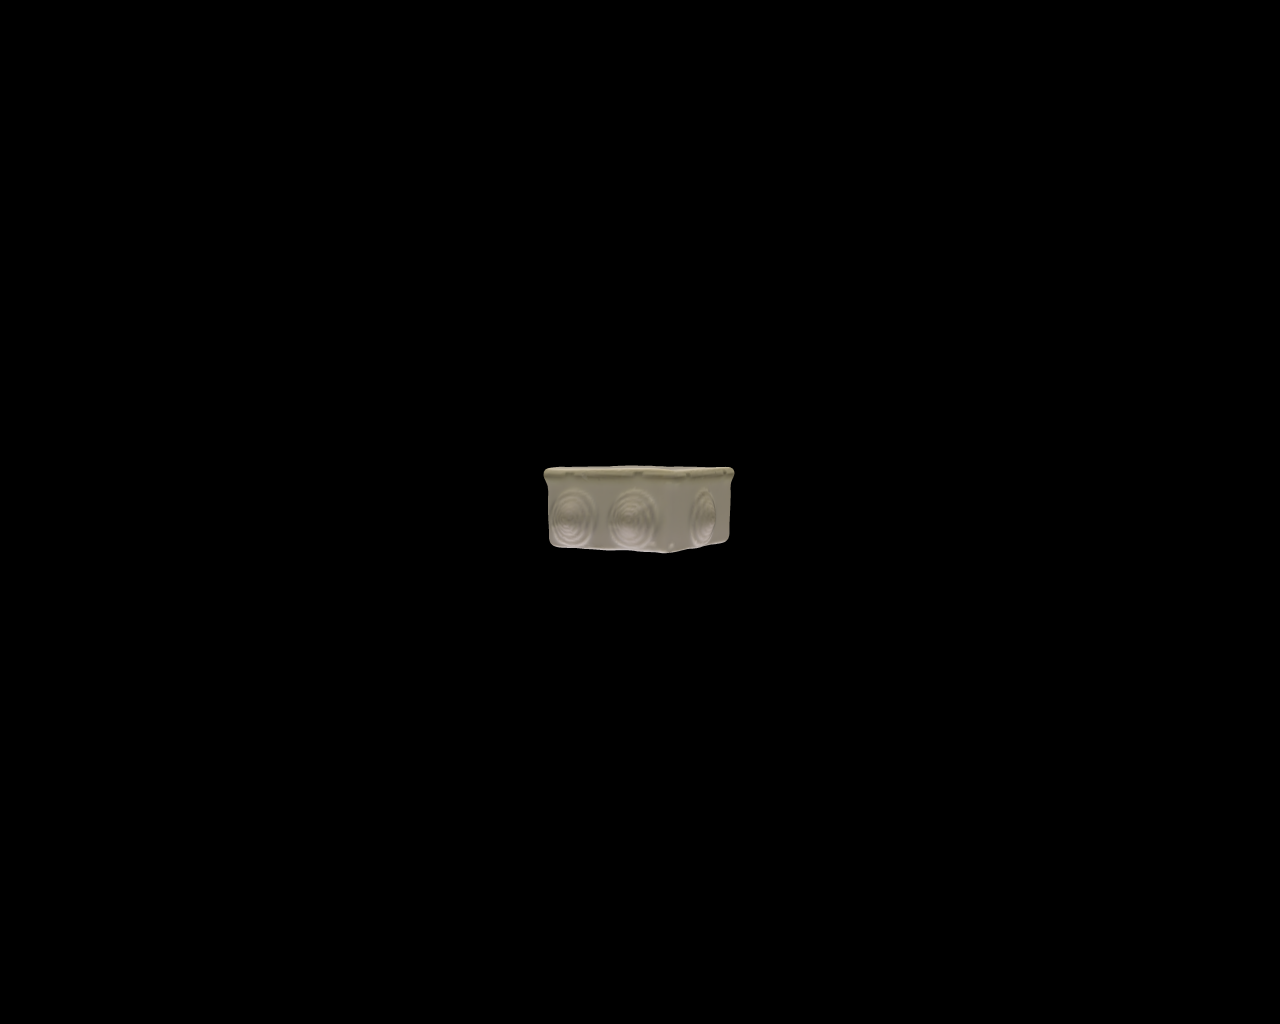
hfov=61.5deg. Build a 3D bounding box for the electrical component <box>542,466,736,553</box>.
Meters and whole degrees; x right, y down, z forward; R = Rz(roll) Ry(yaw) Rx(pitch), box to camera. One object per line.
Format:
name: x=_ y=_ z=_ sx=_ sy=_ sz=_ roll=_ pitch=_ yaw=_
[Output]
electrical component: x=0.001 y=-0.003 z=0.650 sx=0.100 sy=0.048 sz=0.100 roll=2 pitch=4 yaw=31
